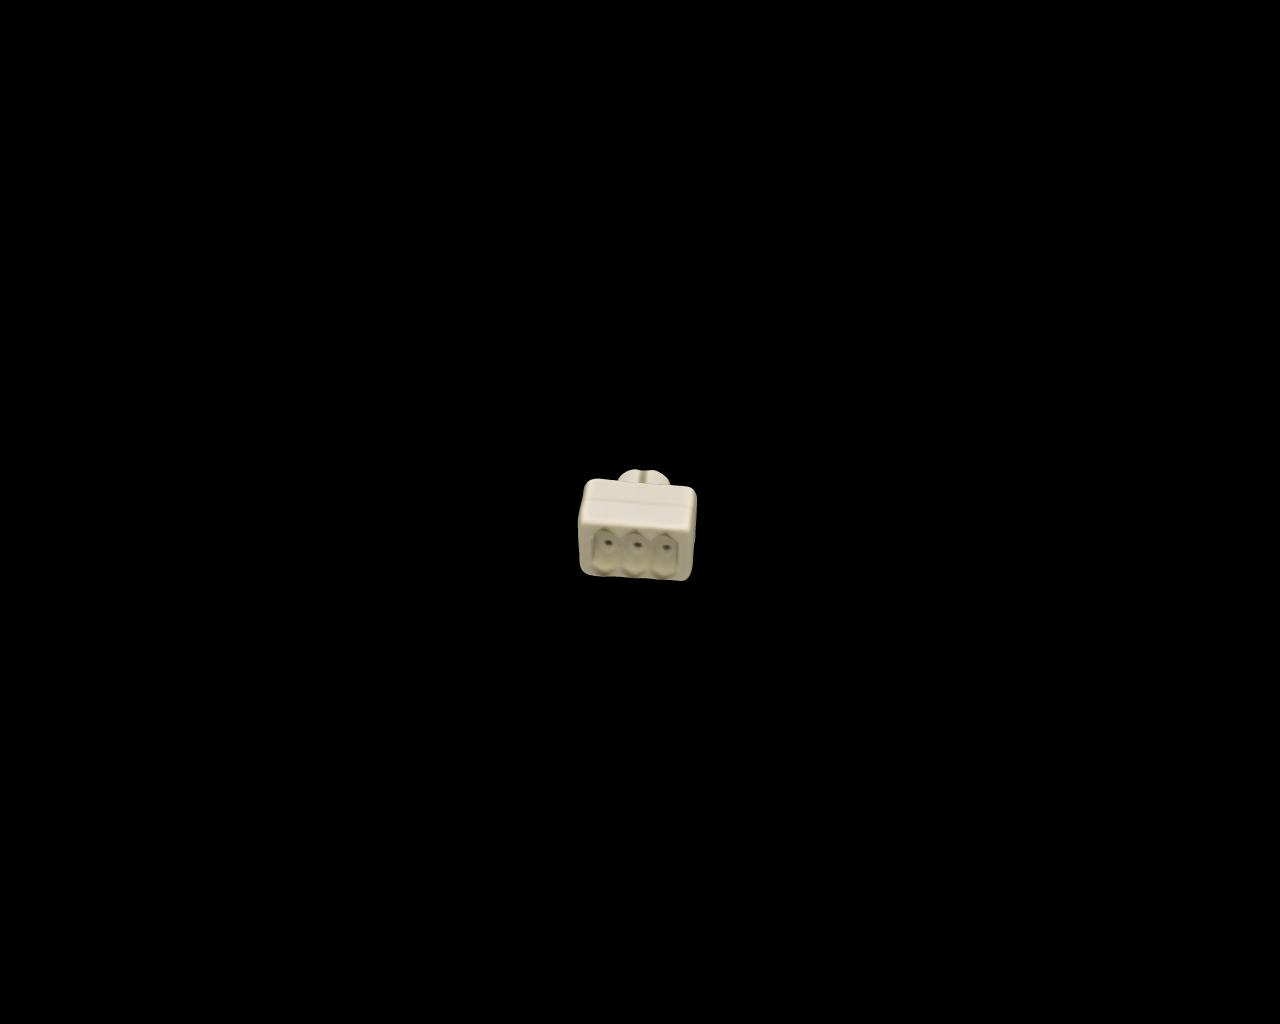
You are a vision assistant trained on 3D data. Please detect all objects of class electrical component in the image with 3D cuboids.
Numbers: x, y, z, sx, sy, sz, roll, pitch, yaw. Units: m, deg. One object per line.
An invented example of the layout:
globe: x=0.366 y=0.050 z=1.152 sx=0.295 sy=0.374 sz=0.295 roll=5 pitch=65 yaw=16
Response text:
electrical component: x=0.001 y=-0.003 z=0.650 sx=0.066 sy=0.077 sz=0.047 roll=4 pitch=-43 yaw=4
